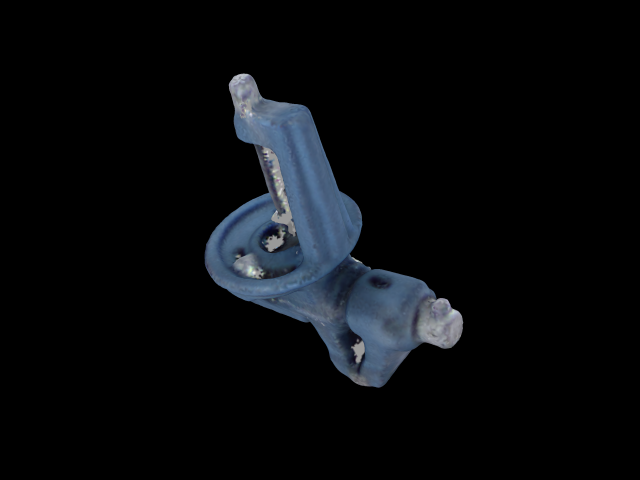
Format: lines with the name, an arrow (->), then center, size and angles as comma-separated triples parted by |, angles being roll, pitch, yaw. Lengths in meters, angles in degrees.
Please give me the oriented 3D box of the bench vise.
bench vise -> 0.007, -0.007, 0.408 | 0.207, 0.220, 0.121 | 12, 49, 11
